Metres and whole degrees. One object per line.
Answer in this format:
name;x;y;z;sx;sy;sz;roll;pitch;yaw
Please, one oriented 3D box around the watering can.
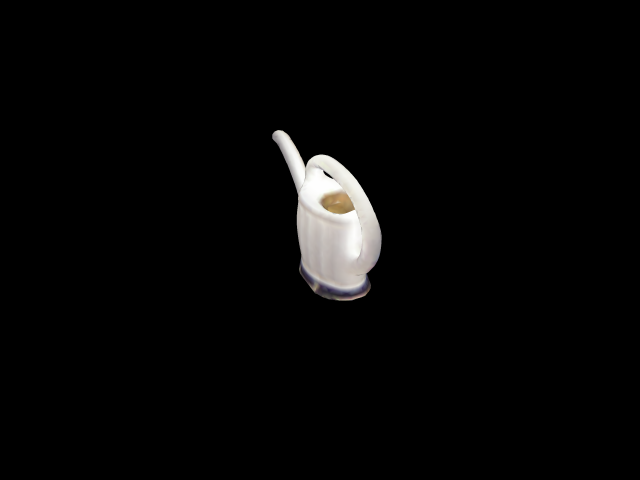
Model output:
watering can;0.003;-0.043;0.850;0.104;0.219;0.353;-13;33;-22
